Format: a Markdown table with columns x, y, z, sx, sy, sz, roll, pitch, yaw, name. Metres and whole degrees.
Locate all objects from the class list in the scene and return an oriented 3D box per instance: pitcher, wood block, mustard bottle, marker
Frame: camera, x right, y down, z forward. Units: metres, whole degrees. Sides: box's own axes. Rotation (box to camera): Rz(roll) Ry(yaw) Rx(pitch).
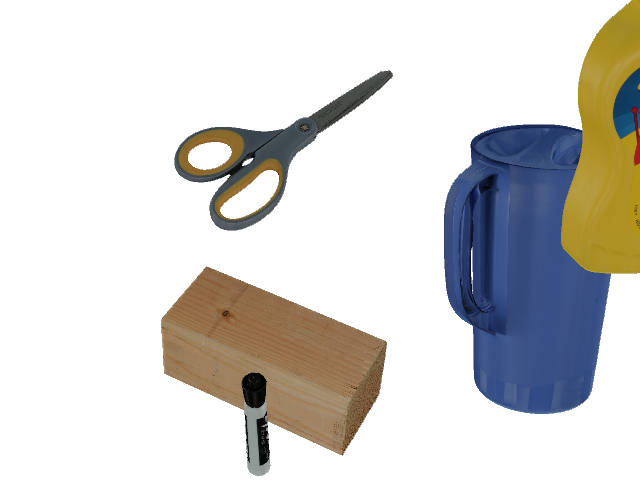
| x | y | z | sx | sy | sz | roll | pitch | yaw | name |
| --- | --- | --- | --- | --- | --- | --- | --- | --- | --- |
| 0.185 | 0.028 | 0.937 | 0.149 | 0.243 | 0.145 | 4 | 22 | 10 | pitcher |
| -0.047 | 0.118 | 1.072 | 0.206 | 0.090 | 0.090 | 22 | 47 | 17 | wood block |
| 0.194 | -0.077 | 0.611 | 0.096 | 0.192 | 0.058 | -8 | 29 | -12 | mustard bottle |
| -0.050 | 0.144 | 0.834 | 0.020 | 0.020 | 0.121 | 0 | -44 | -1 | marker |

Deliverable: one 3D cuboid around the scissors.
| x | y | z | sx | sy | sz | roll | pitch | yaw | name |
| --- | --- | --- | --- | --- | --- | --- | --- | --- | --- |
| -0.033 | -0.088 | 0.823 | 0.096 | 0.201 | 0.016 | 30 | -31 | 12 | scissors |
